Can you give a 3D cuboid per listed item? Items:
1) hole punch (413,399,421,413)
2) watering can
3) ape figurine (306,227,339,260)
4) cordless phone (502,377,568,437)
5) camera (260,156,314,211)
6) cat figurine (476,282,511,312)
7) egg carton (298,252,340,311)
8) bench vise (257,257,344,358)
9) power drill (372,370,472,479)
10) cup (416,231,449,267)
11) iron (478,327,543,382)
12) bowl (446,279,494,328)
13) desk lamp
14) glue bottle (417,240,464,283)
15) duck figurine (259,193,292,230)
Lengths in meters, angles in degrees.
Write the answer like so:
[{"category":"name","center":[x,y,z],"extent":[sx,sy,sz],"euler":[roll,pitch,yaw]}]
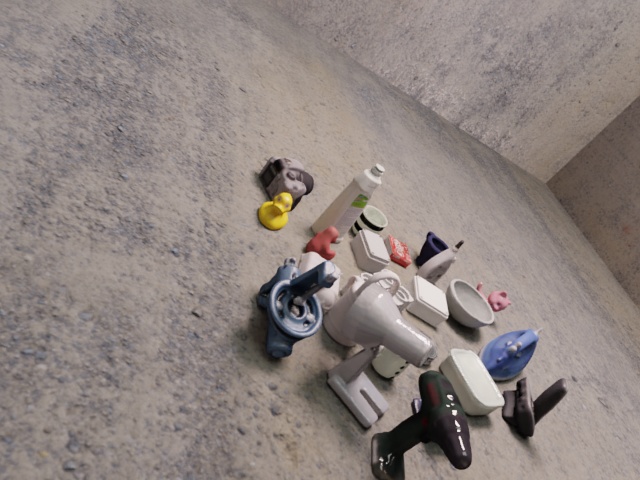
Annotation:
[{"category":"hole punch","center":[0.269,0.372,1.240],"extent":[0.101,0.091,0.108],"euler":[24,33,-27]},{"category":"watering can","center":[0.104,0.144,1.250],"extent":[0.101,0.193,0.172],"euler":[-3,51,-52]},{"category":"ape figurine","center":[0.013,0.005,1.438],"extent":[0.076,0.092,0.077],"euler":[17,37,-37]},{"category":"cordless phone","center":[0.560,0.397,1.458],"extent":[0.094,0.185,0.148],"euler":[38,29,-6]},{"category":"camera","center":[-0.071,-0.157,1.552],"extent":[0.137,0.100,0.143],"euler":[10,41,-43]},{"category":"cat figurine","center":[0.527,0.184,1.782],"extent":[0.128,0.117,0.067],"euler":[40,29,-1]},{"category":"egg carton","center":[-0.009,0.096,1.311],"extent":[0.107,0.069,0.150],"euler":[32,30,-15]},{"category":"bench vise","center":[-0.048,0.092,1.112],"extent":[0.122,0.219,0.207],"euler":[13,39,-40]},{"category":"power drill","center":[0.186,0.357,1.041],"extent":[0.076,0.208,0.229],"euler":[32,30,-16]},{"category":"cup","center":[0.339,0.037,1.782],"extent":[0.092,0.095,0.117],"euler":[19,36,-34]},{"category":"iron","center":[0.536,0.309,1.596],"extent":[0.259,0.141,0.118],"euler":[-8,55,-54]},{"category":"bowl","center":[0.425,0.199,1.683],"extent":[0.168,0.074,0.167],"euler":[30,31,-19]},{"category":"desk lamp","center":[0.111,0.221,1.133],"extent":[0.203,0.213,0.118],"euler":[49,30,14]},{"category":"glue bottle","center":[0.368,0.060,1.703],"extent":[0.078,0.173,0.037],"euler":[15,38,-38]},{"category":"duck figurine","center":[-0.100,-0.082,1.429],"extent":[0.077,0.086,0.105],"euler":[38,29,-5]}]
